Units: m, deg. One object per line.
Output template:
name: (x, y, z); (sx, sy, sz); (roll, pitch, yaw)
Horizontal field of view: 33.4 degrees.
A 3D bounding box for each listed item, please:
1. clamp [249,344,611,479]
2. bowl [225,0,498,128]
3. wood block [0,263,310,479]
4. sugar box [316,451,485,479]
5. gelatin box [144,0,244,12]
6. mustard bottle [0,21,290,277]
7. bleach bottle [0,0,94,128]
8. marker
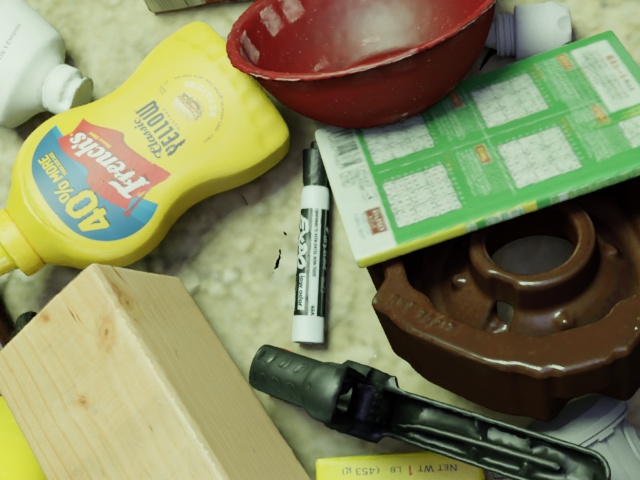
clamp: (0.032, 0.085, 0.540); (0.164, 0.210, 0.036); (22, 82, -21)
bowl: (0.031, -0.110, 0.604); (0.162, 0.162, 0.055); (-14, 124, 9)
wood block: (-0.075, 0.123, 0.561); (0.090, 0.090, 0.206); (-42, 68, 15)
sugar box: (0.049, 0.204, 0.577); (0.093, 0.048, 0.176); (-5, 78, 8)
gelatin box: (-0.069, -0.186, 0.667); (0.089, 0.030, 0.073); (-6, 78, 7)
mustard bottle: (-0.118, -0.038, 0.620); (0.191, 0.058, 0.096); (-36, 82, -9)
bleach bottle: (-0.262, -0.127, 0.668); (0.251, 0.068, 0.102); (23, 84, 9)
marker: (-0.004, 0.001, 0.632); (0.020, 0.020, 0.121); (2, 81, 8)
